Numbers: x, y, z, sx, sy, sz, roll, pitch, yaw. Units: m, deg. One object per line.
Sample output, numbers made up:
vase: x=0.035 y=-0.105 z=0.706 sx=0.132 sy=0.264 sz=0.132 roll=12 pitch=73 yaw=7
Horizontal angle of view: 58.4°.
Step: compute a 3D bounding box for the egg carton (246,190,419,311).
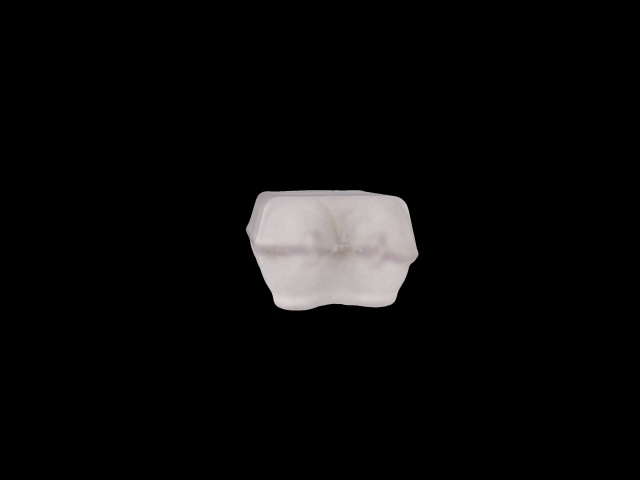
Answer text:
egg carton: x=0.004 y=0.001 z=0.400 sx=0.107 sy=0.069 sz=0.150 roll=-1 pitch=7 yaw=-11
